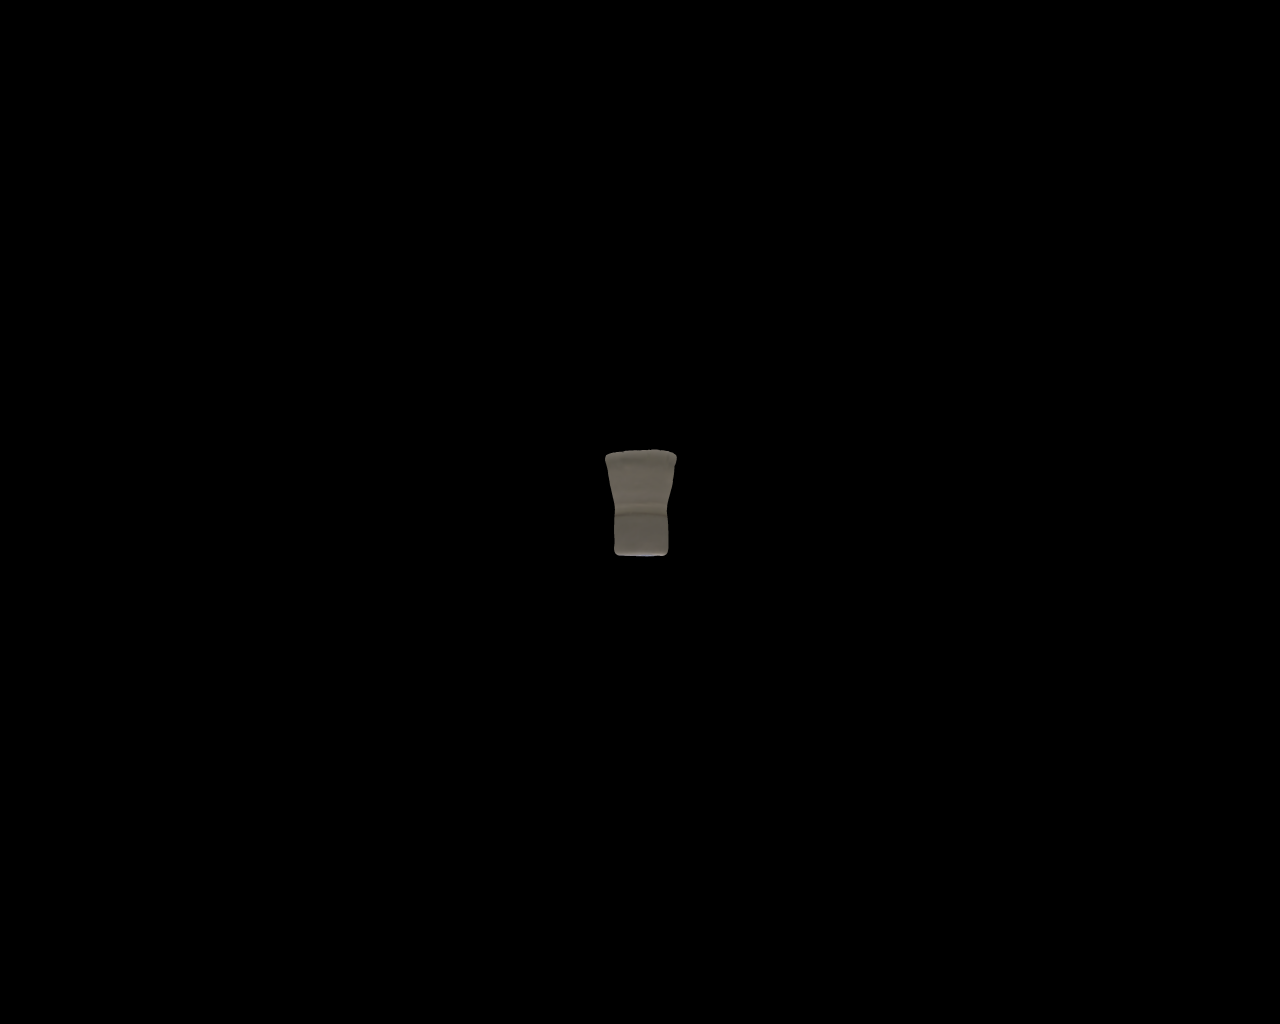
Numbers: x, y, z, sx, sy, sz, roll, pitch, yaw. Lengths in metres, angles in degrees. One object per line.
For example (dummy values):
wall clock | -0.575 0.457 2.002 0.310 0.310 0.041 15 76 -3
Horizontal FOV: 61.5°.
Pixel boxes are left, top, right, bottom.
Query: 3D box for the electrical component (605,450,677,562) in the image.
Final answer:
electrical component | 0.001 -0.003 0.650 0.044 0.065 0.044 0 -5 0
